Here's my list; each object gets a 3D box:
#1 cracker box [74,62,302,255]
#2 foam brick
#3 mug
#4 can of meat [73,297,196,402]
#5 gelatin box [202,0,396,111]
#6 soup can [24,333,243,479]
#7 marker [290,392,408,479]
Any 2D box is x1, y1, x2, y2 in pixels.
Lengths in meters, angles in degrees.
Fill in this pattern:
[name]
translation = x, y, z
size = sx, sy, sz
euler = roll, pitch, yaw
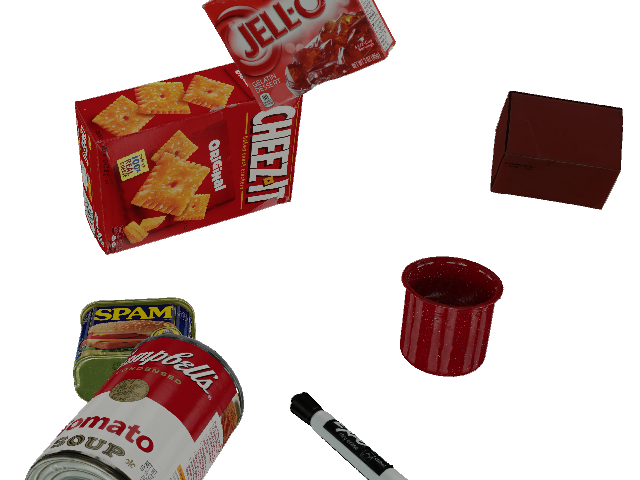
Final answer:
[cracker box]
translation = -0.129, -0.084, 1.070
size = 0.213, 0.072, 0.164
euler = -17, -37, -21
[foam brick]
translation = 0.158, -0.060, 0.715
size = 0.078, 0.051, 0.053
euler = 10, -28, 2
[mug]
translation = 0.115, 0.066, 1.001
size = 0.093, 0.081, 0.117
euler = -2, 29, -11
[can of meat]
translation = -0.160, 0.096, 0.921
size = 0.102, 0.057, 0.084
euler = -2, 29, -4
[gelatin box]
translation = -0.013, -0.124, 0.615
size = 0.089, 0.073, 0.030
euler = -19, 22, 28
[soup can]
translation = -0.088, 0.100, 0.516
size = 0.069, 0.068, 0.102
euler = 0, 26, 22
[marker]
translation = 0.018, 0.147, 0.774
size = 0.020, 0.020, 0.121
euler = 0, 26, -43
